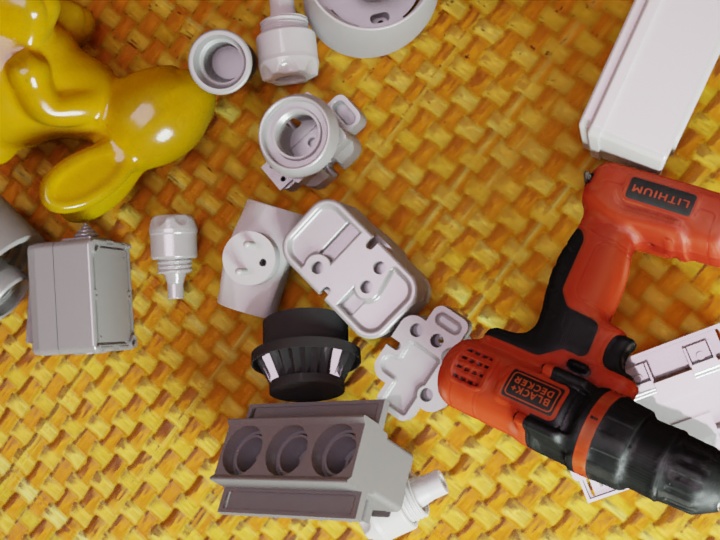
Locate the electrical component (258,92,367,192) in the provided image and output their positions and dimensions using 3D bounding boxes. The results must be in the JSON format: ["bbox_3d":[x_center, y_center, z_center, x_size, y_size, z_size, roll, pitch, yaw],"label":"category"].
[{"bbox_3d":[-0.037,-0.091,0.751,0.078,0.057,0.058,-42,78,10],"label":"electrical component"}]

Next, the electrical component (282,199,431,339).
[{"bbox_3d":[0.000,0.000,0.736,0.095,0.059,0.053,46,99,13],"label":"electrical component"}]

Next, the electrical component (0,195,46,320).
[{"bbox_3d":[-0.279,0.003,0.791,0.060,0.108,0.108,38,98,8],"label":"electrical component"}]

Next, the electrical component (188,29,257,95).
[{"bbox_3d":[-0.094,-0.147,0.765,0.044,0.065,0.044,0,100,2],"label":"electrical component"}]

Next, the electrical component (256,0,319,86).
[{"bbox_3d":[-0.053,-0.165,0.766,0.043,0.043,0.062,-8,84,15],"label":"electrical component"}]

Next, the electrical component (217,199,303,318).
[{"bbox_3d":[-0.072,-0.008,0.746,0.043,0.079,0.077,17,92,7],"label":"electrical component"}]

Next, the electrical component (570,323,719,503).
[{"bbox_3d":[0.186,0.092,0.678,0.121,0.063,0.078,-23,82,14],"label":"electrical component"}]

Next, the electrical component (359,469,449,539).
[{"bbox_3d":[0.029,0.155,0.730,0.062,0.043,0.043,-27,81,11],"label":"electrical component"}]

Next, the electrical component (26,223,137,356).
[{"bbox_3d":[-0.208,0.014,0.792,0.061,0.062,0.096,-5,86,15],"label":"electrical component"}]

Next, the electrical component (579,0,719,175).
[{"bbox_3d":[0.184,-0.118,0.664,0.056,0.109,0.108,25,94,13],"label":"electrical component"}]

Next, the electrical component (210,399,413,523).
[{"bbox_3d":[-0.031,0.130,0.713,0.121,0.063,0.078,-8,56,39],"label":"electrical component"}]

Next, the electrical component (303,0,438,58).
[{"bbox_3d":[0.007,-0.203,0.753,0.099,0.064,0.099,0,85,2],"label":"electrical component"}]

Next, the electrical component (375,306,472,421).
[{"bbox_3d":[0.048,0.062,0.721,0.058,0.057,0.078,34,97,14],"label":"electrical component"}]

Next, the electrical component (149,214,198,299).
[{"bbox_3d":[-0.136,-0.009,0.787,0.035,0.035,0.061,-2,90,15],"label":"electrical component"}]
